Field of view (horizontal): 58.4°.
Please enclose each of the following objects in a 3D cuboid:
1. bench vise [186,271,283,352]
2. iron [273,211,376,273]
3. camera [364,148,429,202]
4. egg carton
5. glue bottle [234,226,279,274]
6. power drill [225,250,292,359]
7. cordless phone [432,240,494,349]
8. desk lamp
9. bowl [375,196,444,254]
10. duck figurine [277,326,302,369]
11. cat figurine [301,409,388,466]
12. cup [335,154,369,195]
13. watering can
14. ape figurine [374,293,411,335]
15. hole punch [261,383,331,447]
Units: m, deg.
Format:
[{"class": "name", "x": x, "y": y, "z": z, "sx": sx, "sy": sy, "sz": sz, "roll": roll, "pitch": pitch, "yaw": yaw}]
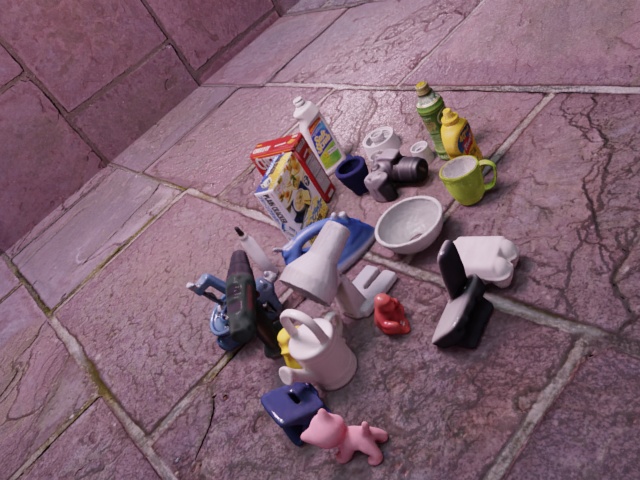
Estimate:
[{"class": "bench vise", "x": -0.207, "y": 0.133, "z": 1.362, "sx": 0.121, "sy": 0.220, "sz": 0.208, "roll": 9, "pitch": 53, "yaw": 46}, {"class": "iron", "x": 0.013, "y": 0.005, "z": 1.406, "sx": 0.258, "sy": 0.142, "sz": 0.118, "roll": -36, "pitch": 34, "yaw": -2}, {"class": "camera", "x": 0.204, "y": -0.182, "z": 1.513, "sx": 0.136, "sy": 0.101, "sz": 0.143, "roll": 7, "pitch": 51, "yaw": 44}, {"class": "egg carton", "x": 0.324, "y": 0.045, "z": 1.160, "sx": 0.149, "sy": 0.070, "sz": 0.107, "roll": -2, "pitch": 45, "yaw": 38}, {"class": "glue bottle", "x": -0.175, "y": 0.026, "z": 1.509, "sx": 0.037, "sy": 0.174, "sz": 0.078, "roll": -39, "pitch": 34, "yaw": -7}, {"class": "power drill", "x": -0.143, "y": 0.158, "z": 1.288, "sx": 0.075, "sy": 0.209, "sz": 0.229, "roll": -24, "pitch": 35, "yaw": 15}, {"class": "cordless phone", "x": 0.239, "y": 0.102, "z": 1.058, "sx": 0.093, "sy": 0.185, "sz": 0.148, "roll": -1, "pitch": 46, "yaw": 39}, {"class": "desk lamp", "x": 0.036, "y": 0.076, "z": 1.234, "sx": 0.117, "sy": 0.214, "sz": 0.203, "roll": 14, "pitch": 57, "yaw": 48}, {"class": "bowl", "x": 0.216, "y": -0.022, "z": 1.329, "sx": 0.167, "sy": 0.075, "sz": 0.167, "roll": -22, "pitch": 36, "yaw": 17}, {"class": "duck figurine", "x": -0.058, "y": 0.223, "z": 1.246, "sx": 0.077, "sy": 0.086, "sz": 0.104, "roll": -16, "pitch": 38, "yaw": 24}, {"class": "cat figurine", "x": 0.038, "y": 0.336, "z": 0.998, "sx": 0.127, "sy": 0.118, "sz": 0.067, "roll": -13, "pitch": 39, "yaw": 28}, {"class": "cup", "x": 0.100, "y": -0.181, "z": 1.604, "sx": 0.091, "sy": 0.095, "sz": 0.117, "roll": -24, "pitch": 35, "yaw": 14}, {"class": "watering can", "x": -0.014, "y": 0.210, "z": 1.127, "sx": 0.100, "sy": 0.195, "sz": 0.173, "roll": -14, "pitch": 39, "yaw": 28}, {"class": "ape figurine", "x": 0.140, "y": 0.146, "z": 1.170, "sx": 0.075, "sy": 0.092, "sz": 0.078, "roll": -1, "pitch": 46, "yaw": 39}, {"class": "hole punch", "x": -0.048, "y": 0.322, "z": 1.111, "sx": 0.101, "sy": 0.091, "sz": 0.108, "roll": -42, "pitch": 35, "yaw": -11}]
